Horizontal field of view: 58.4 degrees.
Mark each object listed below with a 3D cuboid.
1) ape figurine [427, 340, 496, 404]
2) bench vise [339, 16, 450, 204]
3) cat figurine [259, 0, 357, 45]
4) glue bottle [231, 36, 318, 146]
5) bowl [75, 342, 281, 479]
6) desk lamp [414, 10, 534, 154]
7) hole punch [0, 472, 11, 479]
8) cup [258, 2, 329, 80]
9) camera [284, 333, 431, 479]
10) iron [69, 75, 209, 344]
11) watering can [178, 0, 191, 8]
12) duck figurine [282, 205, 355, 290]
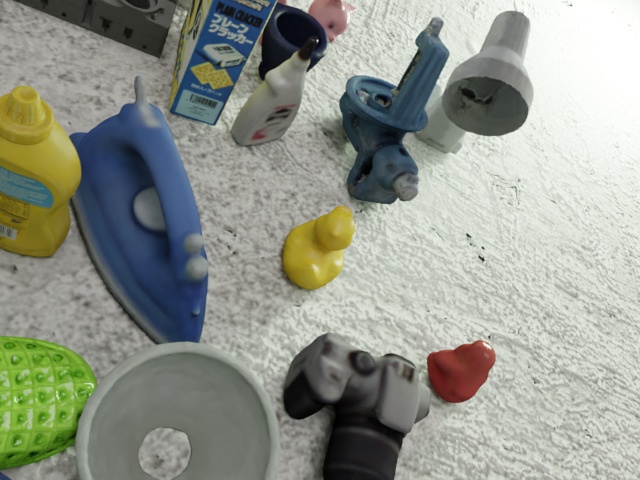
[{"bbox_3d":[0.172,0.147,0.674,0.078,0.092,0.076,26,52,-15],"label":"ape figurine"},{"bbox_3d":[0.113,-0.160,0.742,0.122,0.219,0.207,-14,70,-36],"label":"bench vise"},{"bbox_3d":[-0.012,-0.323,0.833,0.128,0.117,0.067,10,57,-25],"label":"cat figurine"},{"bbox_3d":[-0.046,-0.180,0.690,0.078,0.172,0.037,-25,76,-39],"label":"glue bottle"},{"bbox_3d":[-0.123,0.177,0.490,0.168,0.074,0.167,15,55,-23],"label":"bowl"},{"bbox_3d":[0.226,-0.225,0.853,0.118,0.213,0.203,28,51,-13],"label":"desk lamp"},{"bbox_3d":[-0.225,0.229,0.387,0.108,0.091,0.101,45,50,0],"label":"hole punch"},{"bbox_3d":[-0.055,-0.265,0.787,0.118,0.094,0.092,49,50,4],"label":"cup"},{"bbox_3d":[0.038,0.180,0.568,0.143,0.100,0.137,28,51,-13],"label":"camera"},{"bbox_3d":[-0.151,-0.022,0.551,0.119,0.141,0.258,-14,70,-36],"label":"iron"},{"bbox_3d":[-0.148,-0.419,0.761,0.101,0.193,0.172,-14,70,-36],"label":"watering can"},{"bbox_3d":[0.006,0.002,0.667,0.077,0.086,0.105,36,50,-7],"label":"duck figurine"}]
